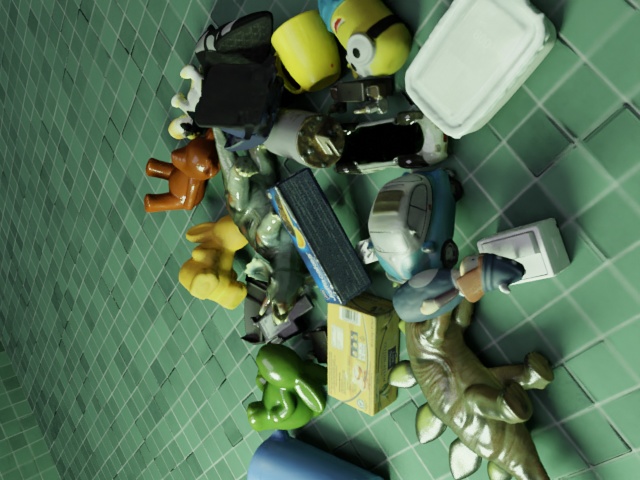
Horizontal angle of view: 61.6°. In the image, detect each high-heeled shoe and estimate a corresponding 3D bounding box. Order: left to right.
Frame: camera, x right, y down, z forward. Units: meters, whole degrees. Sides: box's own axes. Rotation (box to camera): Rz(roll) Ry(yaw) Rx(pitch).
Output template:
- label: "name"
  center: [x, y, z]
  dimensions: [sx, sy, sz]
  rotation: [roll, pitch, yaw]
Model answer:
- label: "high-heeled shoe"
  center: [-0.136, -0.338, 0.877]
  dimensions: [0.249, 0.086, 0.145]
  rotation: [-20, 56, 48]

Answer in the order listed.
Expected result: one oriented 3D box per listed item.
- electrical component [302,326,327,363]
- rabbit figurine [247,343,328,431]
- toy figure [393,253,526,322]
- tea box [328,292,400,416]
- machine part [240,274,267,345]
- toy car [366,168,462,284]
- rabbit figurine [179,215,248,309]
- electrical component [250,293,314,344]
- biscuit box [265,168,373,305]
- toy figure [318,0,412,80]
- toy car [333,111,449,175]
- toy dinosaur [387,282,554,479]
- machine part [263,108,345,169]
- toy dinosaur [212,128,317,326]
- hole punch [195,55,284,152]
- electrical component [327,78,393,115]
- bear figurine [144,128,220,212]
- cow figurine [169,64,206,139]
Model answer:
- label: "electrical component"
  center: [0.008, 0.182, 0.940]
  dimensions: [0.094, 0.021, 0.063]
  rotation: [-16, 90, 46]
- label: "rabbit figurine"
  center: [-0.058, 0.253, 0.932]
  dimensions: [0.159, 0.121, 0.170]
  rotation: [8, 132, 18]
- label: "toy figure"
  center: [0.157, 0.053, 0.620]
  dimensions: [0.154, 0.057, 0.064]
  rotation: [-29, 41, 33]
- label: "tea box"
  center: [0.068, 0.175, 0.847]
  dimensions: [0.098, 0.068, 0.169]
  rotation: [16, 114, 41]
- label: "machine part"
  center: [-0.122, 0.140, 1.044]
  dimensions: [0.084, 0.039, 0.138]
  rotation: [21, 114, 33]
- label: "toy car"
  center: [0.116, -0.027, 0.693]
  dimensions: [0.109, 0.103, 0.161]
  rotation: [3, 76, 45]
- label: "rabbit figurine"
  center: [-0.187, 0.024, 1.030]
  dimensions: [0.173, 0.121, 0.163]
  rotation: [-60, 37, 6]
- label: "electrical component"
  center: [-0.059, 0.138, 0.969]
  dimensions: [0.119, 0.047, 0.075]
  rotation: [-39, 74, 11]
- label: "biscuit box"
  center: [-0.002, -0.002, 0.794]
  dimensions: [0.202, 0.063, 0.059]
  rotation: [61, 160, -8]
- label: "toy figure"
  center: [0.053, -0.299, 0.719]
  dimensions: [0.089, 0.082, 0.180]
  rotation: [-28, 71, 10]
- label: "toy car"
  center: [0.088, -0.132, 0.750]
  dimensions: [0.202, 0.056, 0.073]
  rotation: [1, 96, 47]
- label: "toy dinosaur"
  center: [0.207, 0.214, 0.705]
  dimensions: [0.472, 0.105, 0.198]
  rotation: [60, 142, 27]
- label: "machine part"
  center: [-0.032, -0.156, 0.803]
  dimensions: [0.243, 0.079, 0.079]
  rotation: [-144, 52, -62]
- label: "toy dinosaur"
  center: [-0.103, -0.046, 0.923]
  dimensions: [0.405, 0.131, 0.192]
  rotation: [59, 138, 25]
- label: "hole punch"
  center: [-0.110, -0.197, 0.814]
  dimensions: [0.116, 0.092, 0.142]
  rotation: [7, 71, 24]
- label: "electrical component"
  center: [0.056, -0.198, 0.746]
  dimensions: [0.102, 0.078, 0.045]
  rotation: [11, 113, 41]
- label: "bear figurine"
  center: [-0.259, -0.132, 1.017]
  dimensions: [0.196, 0.132, 0.120]
  rotation: [136, 133, -62]
- label: "cow figurine"
  center: [-0.229, -0.244, 1.021]
  dimensions: [0.098, 0.068, 0.167]
  rotation: [46, 130, 17]
